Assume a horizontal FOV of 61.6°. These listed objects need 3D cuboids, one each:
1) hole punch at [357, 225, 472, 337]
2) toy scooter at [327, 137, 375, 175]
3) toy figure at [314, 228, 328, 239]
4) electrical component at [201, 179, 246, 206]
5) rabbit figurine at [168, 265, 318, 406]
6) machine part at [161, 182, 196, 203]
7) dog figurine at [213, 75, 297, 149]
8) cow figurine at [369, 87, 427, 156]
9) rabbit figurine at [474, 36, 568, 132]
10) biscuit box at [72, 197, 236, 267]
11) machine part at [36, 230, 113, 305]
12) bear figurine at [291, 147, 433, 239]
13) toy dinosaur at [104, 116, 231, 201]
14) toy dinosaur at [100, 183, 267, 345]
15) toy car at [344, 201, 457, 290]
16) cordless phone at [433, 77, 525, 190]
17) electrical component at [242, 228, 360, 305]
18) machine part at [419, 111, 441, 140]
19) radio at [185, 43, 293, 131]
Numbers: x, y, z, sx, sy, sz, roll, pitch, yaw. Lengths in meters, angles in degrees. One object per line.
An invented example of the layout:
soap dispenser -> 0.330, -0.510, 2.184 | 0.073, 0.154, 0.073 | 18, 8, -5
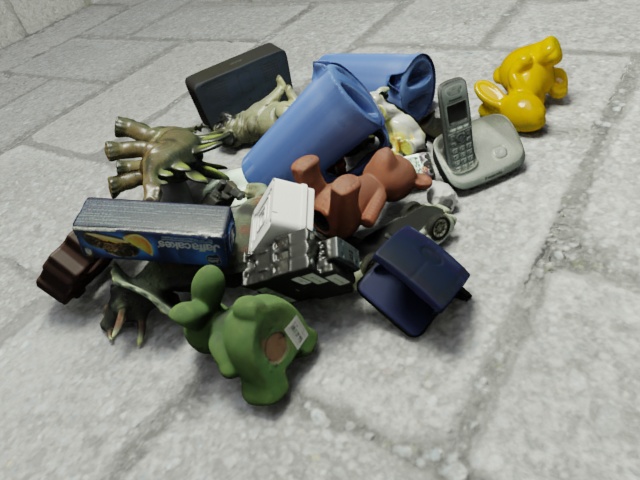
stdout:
hole punch -> 0.123, 0.041, 0.677 | 0.142, 0.092, 0.116 | 38, 61, 14
toy scooter -> 0.037, -0.177, 1.011 | 0.184, 0.075, 0.135 | -31, 43, -15
toy figure -> -0.003, -0.002, 0.829 | 0.064, 0.057, 0.154 | -18, 33, 39
electrical component -> -0.166, -0.056, 0.912 | 0.045, 0.102, 0.078 | 38, 18, 8
rabbit figurine -> -0.119, 0.117, 0.671 | 0.170, 0.159, 0.121 | -1, 49, 41
machine part -> -0.272, -0.072, 0.984 | 0.079, 0.079, 0.243 | -24, 41, -11
dog figurine -> -0.120, -0.230, 1.122 | 0.190, 0.121, 0.172 | -34, 37, -1
cow figurine -> 0.128, -0.223, 0.984 | 0.098, 0.068, 0.167 | -34, 84, -41
rabbit figurine -> 0.370, -0.272, 0.990 | 0.163, 0.121, 0.173 | 0, 60, 23
biscuit box -> -0.218, -0.011, 0.724 | 0.203, 0.059, 0.063 | 4, 47, 1
machine part -> -0.362, 0.019, 0.849 | 0.179, 0.056, 0.179 | -49, 7, 8
bear figurine -> 0.070, -0.088, 0.792 | 0.196, 0.131, 0.120 | -36, 49, -23
toy dinosaur -> -0.261, -0.154, 0.951 | 0.199, 0.105, 0.472 | 1, 26, -13
toy dinosaur -> -0.151, 0.021, 0.811 | 0.405, 0.131, 0.192 | -19, 51, -11
toy car -> 0.110, 0.004, 0.786 | 0.202, 0.056, 0.074 | -29, 34, -18
cordless phone -> 0.249, -0.184, 0.863 | 0.147, 0.184, 0.089 | -22, 35, -8
electrical component -> -0.018, 0.037, 0.704 | 0.134, 0.114, 0.058 | -17, 63, 27
machine part -> 0.232, -0.193, 0.994 | 0.084, 0.039, 0.139 | -32, 42, -8
radio -> -0.178, -0.347, 1.237 | 0.230, 0.130, 0.073 | -28, 40, -14
